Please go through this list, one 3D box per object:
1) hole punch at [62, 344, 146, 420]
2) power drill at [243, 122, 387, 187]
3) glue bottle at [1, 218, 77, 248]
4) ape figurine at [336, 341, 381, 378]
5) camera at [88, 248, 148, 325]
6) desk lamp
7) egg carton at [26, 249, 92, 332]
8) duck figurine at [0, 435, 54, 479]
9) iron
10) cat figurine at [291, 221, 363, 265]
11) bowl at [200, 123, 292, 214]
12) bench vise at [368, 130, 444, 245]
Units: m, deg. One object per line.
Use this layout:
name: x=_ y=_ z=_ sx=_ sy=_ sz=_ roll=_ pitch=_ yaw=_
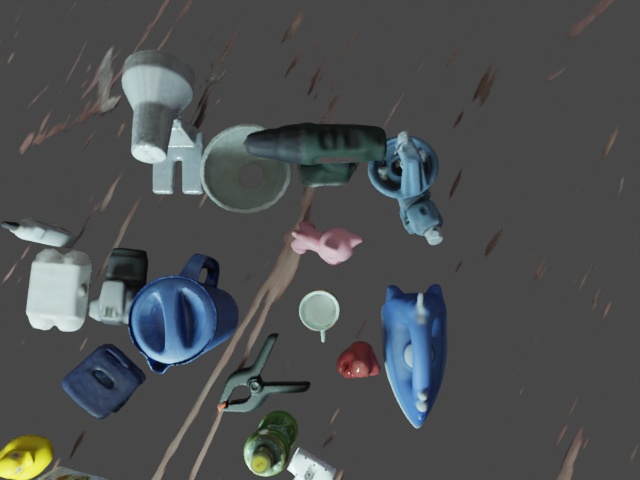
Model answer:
hole punch: x=-0.387 y=0.251 z=1.029 sx=0.108 sy=0.091 sz=0.101 roll=40 pitch=88 yaw=6
power drill: x=-0.002 y=-0.148 z=0.989 sx=0.229 sy=0.208 sz=0.076 roll=-5 pitch=84 yaw=3
glue bottle: x=-0.508 y=-0.016 z=1.019 sx=0.078 sy=0.173 sz=0.037 roll=19 pitch=86 yaw=5
ape figurine: x=0.070 y=0.219 z=1.010 sx=0.077 sy=0.092 sz=0.076 roll=23 pitch=86 yaw=5
camera: x=-0.339 y=0.085 z=1.037 sx=0.143 sy=0.101 sz=0.137 roll=4 pitch=85 yaw=3
desk lamp: x=-0.269 y=-0.198 z=1.004 sx=0.118 sy=0.213 sz=0.203 roll=-1 pitch=85 yaw=3
egg carton: x=-0.478 y=0.092 z=1.059 sx=0.107 sy=0.069 sz=0.150 roll=3 pitch=85 yaw=3
duck figurine: x=-0.545 y=0.398 z=1.026 sx=0.104 sy=0.086 sz=0.077 roll=-18 pitch=84 yaw=1
iron: x=0.170 y=0.205 z=0.981 sx=0.118 sy=0.141 sz=0.258 roll=-2 pitch=85 yaw=3
cat figurine: x=0.009 y=0.004 z=1.020 sx=0.127 sy=0.118 sz=0.067 roll=17 pitch=86 yaw=4
bowl: x=-0.131 y=-0.126 z=1.060 sx=0.167 sy=0.075 sz=0.167 roll=0 pitch=85 yaw=3
bench vise: x=0.167 y=-0.102 z=0.971 sx=0.121 sy=0.220 sz=0.207 roll=-42 pitch=84 yaw=-1
